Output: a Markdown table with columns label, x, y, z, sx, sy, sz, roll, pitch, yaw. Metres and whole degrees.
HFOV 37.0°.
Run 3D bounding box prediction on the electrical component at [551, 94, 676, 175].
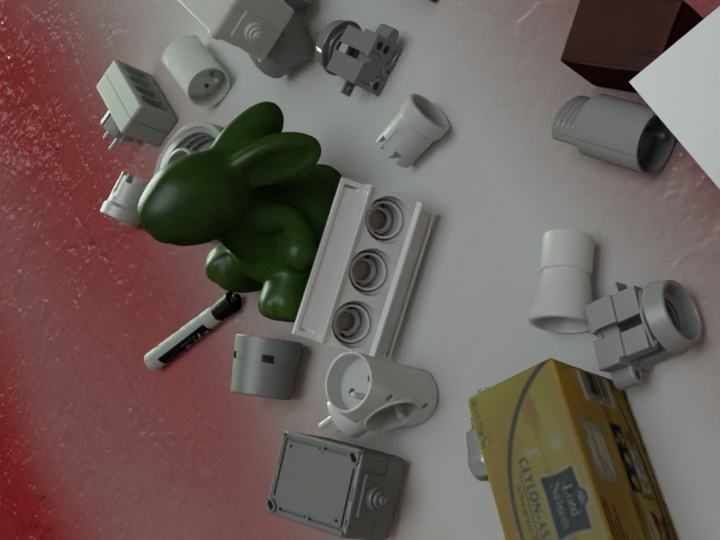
| label | x | y | z | sx | sy | sz | roll | pitch | yaw |
| --- | --- | --- | --- | --- | --- | --- | --- | --- | --- |
| electrical component | 0.166 | -0.095 | 0.723 | 0.081 | 0.043 | 0.043 | 26 | 94 | 43 |

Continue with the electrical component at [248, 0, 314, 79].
| label | x | y | z | sx | sy | sz | roll | pitch | yaw |
| --- | --- | --- | --- | --- | --- | --- | --- | --- | --- |
| electrical component | -0.067 | -0.248 | 0.970 | 0.074 | 0.052 | 0.138 | -28 | 61 | 32 |

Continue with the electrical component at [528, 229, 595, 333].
| label | x | y | z | sx | sy | sz | roll | pitch | yaw |
| --- | --- | --- | --- | --- | --- | --- | --- | --- | --- |
| electrical component | 0.137 | 0.006 | 0.719 | 0.044 | 0.044 | 0.065 | -7 | 67 | 40 |

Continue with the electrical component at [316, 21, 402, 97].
| label | x | y | z | sx | sy | sz | roll | pitch | yaw |
| --- | --- | --- | --- | --- | --- | --- | --- | --- | --- |
| electrical component | -0.004 | -0.180 | 0.899 | 0.055 | 0.048 | 0.066 | 34 | 100 | 35 |

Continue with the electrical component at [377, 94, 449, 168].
| label | x | y | z | sx | sy | sz | roll | pitch | yaw |
| --- | --- | --- | --- | --- | --- | --- | --- | --- | --- |
| electrical component | 0.040 | -0.108 | 0.841 | 0.046 | 0.040 | 0.040 | -46 | 51 | 27 |

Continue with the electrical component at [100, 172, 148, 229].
| label | x | y | z | sx | sy | sz | roll | pitch | yaw |
| --- | --- | --- | --- | --- | --- | --- | --- | --- | --- |
| electrical component | -0.230 | -0.069 | 1.067 | 0.040 | 0.040 | 0.046 | 20 | 84 | 43 |

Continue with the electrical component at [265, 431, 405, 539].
| label | x | y | z | sx | sy | sz | roll | pitch | yaw |
| --- | --- | --- | --- | --- | --- | --- | --- | --- | --- |
| electrical component | -0.011 | 0.159 | 0.786 | 0.096 | 0.061 | 0.061 | 7 | 81 | 42 |

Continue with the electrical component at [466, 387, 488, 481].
| label | x | y | z | sx | sy | sz | roll | pitch | yaw |
| --- | --- | --- | --- | --- | --- | --- | --- | --- | --- |
| electrical component | 0.089 | 0.111 | 0.732 | 0.035 | 0.035 | 0.061 | -21 | 61 | 35 |

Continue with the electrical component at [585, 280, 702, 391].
| label | x | y | z | sx | sy | sz | roll | pitch | yaw |
| --- | --- | --- | --- | --- | --- | --- | --- | --- | --- |
| electrical component | 0.178 | 0.035 | 0.671 | 0.055 | 0.048 | 0.066 | -30 | 58 | 40 |

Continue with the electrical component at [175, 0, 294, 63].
| label | x | y | z | sx | sy | sz | roll | pitch | yaw |
| --- | --- | --- | --- | --- | --- | --- | --- | --- | --- |
| electrical component | -0.103 | -0.227 | 0.915 | 0.061 | 0.062 | 0.096 | -55 | 50 | 15 |

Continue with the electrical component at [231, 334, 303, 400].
| label | x | y | z | sx | sy | sz | roll | pitch | yaw |
| --- | --- | --- | --- | --- | --- | --- | --- | --- | --- |
| electrical component | -0.077 | 0.079 | 0.875 | 0.055 | 0.055 | 0.047 | 3 | 82 | 42 |

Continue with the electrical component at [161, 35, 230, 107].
| label | x | y | z | sx | sy | sz | roll | pitch | yaw |
| --- | --- | --- | --- | --- | --- | --- | --- | --- | --- |
| electrical component | -0.163 | -0.198 | 1.045 | 0.043 | 0.043 | 0.081 | -51 | 49 | 17 |

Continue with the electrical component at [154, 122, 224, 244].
| label | x | y | z | sx | sy | sz | roll | pitch | yaw |
| --- | --- | --- | --- | --- | --- | --- | --- | --- | --- |
| electrical component | -0.144 | -0.083 | 0.980 | 0.108 | 0.060 | 0.108 | -14 | 67 | 38 |

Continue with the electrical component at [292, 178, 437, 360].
| label | x | y | z | sx | sy | sz | roll | pitch | yaw |
| --- | --- | --- | --- | --- | --- | --- | --- | --- | --- |
| electrical component | 0.000 | 0.000 | 0.821 | 0.063 | 0.079 | 0.121 | -169 | 97 | -72 |

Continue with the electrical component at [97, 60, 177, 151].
| label | x | y | z | sx | sy | sz | roll | pitch | yaw |
| --- | --- | --- | --- | --- | --- | --- | --- | --- | --- |
| electrical component | -0.238 | -0.155 | 1.096 | 0.075 | 0.047 | 0.083 | -49 | 51 | 20 |

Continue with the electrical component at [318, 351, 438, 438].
| label | x | y | z | sx | sy | sz | roll | pitch | yaw |
| --- | --- | --- | --- | --- | --- | --- | --- | --- | --- |
| electrical component | 0.004 | 0.097 | 0.782 | 0.079 | 0.077 | 0.044 | -39 | 55 | 27 |
